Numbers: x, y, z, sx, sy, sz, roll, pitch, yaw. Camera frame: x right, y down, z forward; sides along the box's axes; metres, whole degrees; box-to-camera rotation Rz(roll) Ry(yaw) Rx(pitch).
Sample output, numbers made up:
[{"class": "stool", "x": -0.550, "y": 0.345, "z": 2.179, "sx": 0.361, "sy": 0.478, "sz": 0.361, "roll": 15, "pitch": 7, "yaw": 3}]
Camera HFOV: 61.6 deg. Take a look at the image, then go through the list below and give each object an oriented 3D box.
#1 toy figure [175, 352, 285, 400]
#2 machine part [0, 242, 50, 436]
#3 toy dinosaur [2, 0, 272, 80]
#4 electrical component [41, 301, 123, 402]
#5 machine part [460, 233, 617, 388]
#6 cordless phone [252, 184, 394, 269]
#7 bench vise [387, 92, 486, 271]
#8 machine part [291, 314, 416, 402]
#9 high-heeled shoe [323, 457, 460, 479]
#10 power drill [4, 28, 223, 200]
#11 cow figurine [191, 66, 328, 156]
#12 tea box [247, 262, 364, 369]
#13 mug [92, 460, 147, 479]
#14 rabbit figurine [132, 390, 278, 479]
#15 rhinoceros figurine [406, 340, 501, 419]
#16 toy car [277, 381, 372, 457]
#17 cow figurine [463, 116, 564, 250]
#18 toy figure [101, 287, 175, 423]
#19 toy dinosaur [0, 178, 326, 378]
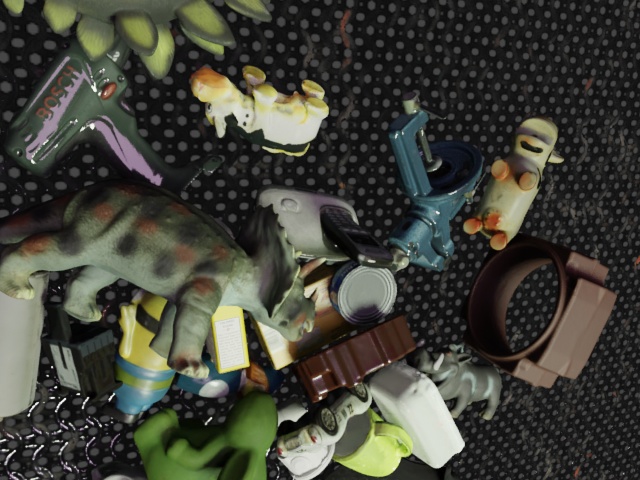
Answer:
[{"class": "toy figure", "x": -0.119, "y": 0.191, "z": 0.739, "sx": 0.154, "sy": 0.064, "sz": 0.058, "roll": 15, "pitch": 62, "yaw": -22}, {"class": "machine part", "x": -0.359, "y": 0.108, "z": 0.611, "sx": 0.079, "sy": 0.079, "sz": 0.243, "roll": 7, "pitch": 102, "yaw": -23}, {"class": "toy dinosaur", "x": -0.151, "y": -0.287, "z": 0.558, "sx": 0.471, "sy": 0.105, "sz": 0.198, "roll": -33, "pitch": 108, "yaw": -26}, {"class": "electrical component", "x": -0.279, "y": 0.121, "z": 0.618, "sx": 0.048, "sy": 0.075, "sz": 0.119, "roll": -28, "pitch": 112, "yaw": -57}, {"class": "machine part", "x": 0.314, "y": 0.099, "z": 0.807, "sx": 0.087, "sy": 0.201, "sz": 0.201, "roll": 21, "pitch": 96, "yaw": -23}, {"class": "cordless phone", "x": -0.002, "y": -0.003, "z": 0.665, "sx": 0.146, "sy": 0.184, "sz": 0.088, "roll": 9, "pitch": 105, "yaw": -24}, {"class": "bench vise", "x": 0.135, "y": -0.078, "z": 0.724, "sx": 0.223, "sy": 0.129, "sz": 0.240, "roll": -41, "pitch": 132, "yaw": -16}, {"class": "machine part", "x": 0.046, "y": 0.161, "z": 0.736, "sx": 0.179, "sy": 0.179, "sz": 0.056, "roll": -23, "pitch": 79, "yaw": -15}, {"class": "high-heeled shoe", "x": 0.118, "y": 0.415, "z": 0.901, "sx": 0.249, "sy": 0.086, "sz": 0.145, "roll": -4, "pitch": 138, "yaw": -2}, {"class": "power drill", "x": -0.210, "y": -0.136, "z": 0.604, "sx": 0.207, "sy": 0.086, "sz": 0.232, "roll": 45, "pitch": 76, "yaw": -29}, {"class": "cow figurine", "x": -0.080, "y": -0.154, "z": 0.656, "sx": 0.167, "sy": 0.068, "sz": 0.098, "roll": 6, "pitch": 134, "yaw": -24}, {"class": "tea box", "x": -0.010, "y": 0.092, "z": 0.749, "sx": 0.170, "sy": 0.068, "sz": 0.098, "roll": -23, "pitch": 111, "yaw": -16}, {"class": "mug", "x": -0.241, "y": 0.331, "z": 0.708, "sx": 0.080, "sy": 0.110, "sz": 0.107, "roll": -65, "pitch": 158, "yaw": -2}, {"class": "rabbit figurine", "x": -0.127, "y": 0.261, "z": 0.675, "sx": 0.170, "sy": 0.159, "sz": 0.121, "roll": -31, "pitch": 137, "yaw": -1}, {"class": "rhinoceros figurine", "x": 0.221, "y": 0.223, "z": 0.872, "sx": 0.190, "sy": 0.073, "sz": 0.112, "roll": 21, "pitch": 95, "yaw": -26}, {"class": "toy car", "x": 0.011, "y": 0.243, "z": 0.743, "sx": 0.073, "sy": 0.201, "sz": 0.056, "roll": -29, "pitch": 83, "yaw": 25}, {"class": "cow figurine", "x": 0.298, "y": -0.090, "z": 0.808, "sx": 0.127, "sy": 0.086, "sz": 0.194, "roll": -17, "pitch": 131, "yaw": -58}, {"class": "toy figure", "x": -0.210, "y": 0.140, "z": 0.673, "sx": 0.089, "sy": 0.082, "sz": 0.180, "roll": 17, "pitch": 94, "yaw": -5}, {"class": "toy dinosaur", "x": -0.177, "y": 0.009, "z": 0.551, "sx": 0.405, "sy": 0.131, "sz": 0.192, "roll": 27, "pitch": 75, "yaw": -7}]
